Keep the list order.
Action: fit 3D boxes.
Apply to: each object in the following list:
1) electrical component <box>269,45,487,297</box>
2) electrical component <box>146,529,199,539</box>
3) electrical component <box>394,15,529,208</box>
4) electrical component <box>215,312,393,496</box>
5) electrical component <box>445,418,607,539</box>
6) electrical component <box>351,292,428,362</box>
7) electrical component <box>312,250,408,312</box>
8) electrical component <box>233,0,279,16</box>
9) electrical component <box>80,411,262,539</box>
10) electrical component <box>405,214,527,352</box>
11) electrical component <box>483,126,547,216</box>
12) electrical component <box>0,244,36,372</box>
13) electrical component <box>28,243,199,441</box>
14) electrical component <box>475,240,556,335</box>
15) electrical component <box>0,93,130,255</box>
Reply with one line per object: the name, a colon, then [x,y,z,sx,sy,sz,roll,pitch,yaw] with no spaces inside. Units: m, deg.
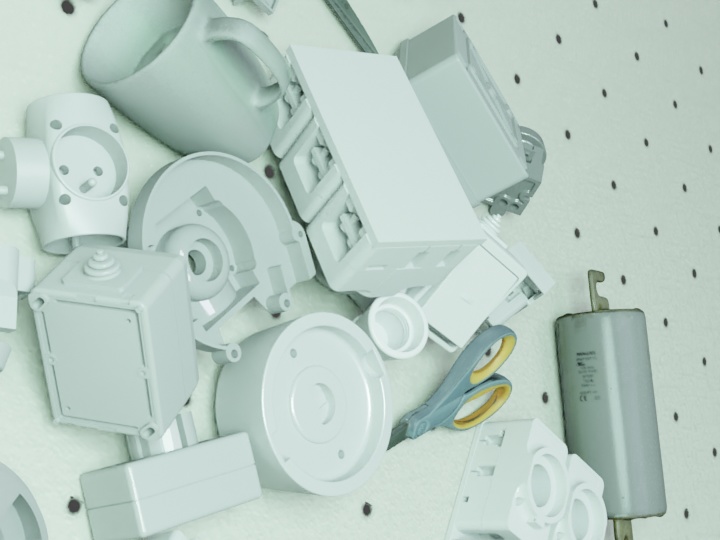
electrical component: [0.002,-0.063,0.686,0.089,0.061,0.150,-3,59,-38]
electrical component: [-0.089,0.202,0.565,0.121,0.079,0.063,60,23,-19]
electrical component: [0.074,-0.118,0.793,0.108,0.056,0.108,55,19,-22]
electrical component: [-0.038,0.083,0.652,0.108,0.060,0.108,14,71,-44]
electrical component: [0.118,0.215,0.787,0.105,0.060,0.186,43,53,-32]
electrical component: [0.010,0.044,0.708,0.044,0.065,0.044,11,67,-27]
electrical component: [0.000,0.000,0.724,0.055,0.045,0.045,36,56,-35]
electrical component: [-0.069,-0.208,0.686,0.081,0.064,0.042,39,54,-34]
electrical component: [-0.106,0.099,0.586,0.083,0.047,0.075,-8,82,-48]
electrical component: [0.069,0.001,0.751,0.096,0.061,0.062,-47,125,8]
electrical component: [0.125,-0.083,0.872,0.048,0.066,0.055,20,52,-4]
electrical component: [-0.193,0.019,0.504,0.078,0.058,0.057,13,69,-45]
electrical component: [-0.121,0.028,0.545,0.061,0.062,0.096,-61,155,-57]
electrical component: [0.106,0.018,0.813,0.064,0.081,0.042,-39,85,-17]
electrical component: [-0.165,-0.050,0.560,0.079,0.044,0.077,-2,77,-37]
